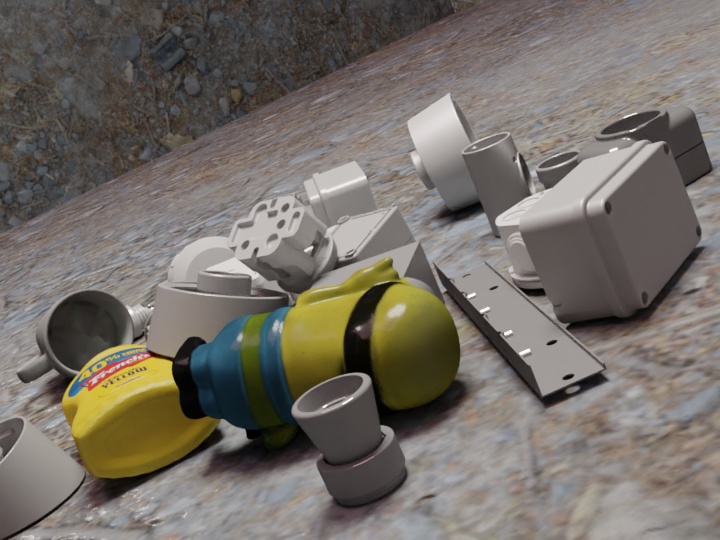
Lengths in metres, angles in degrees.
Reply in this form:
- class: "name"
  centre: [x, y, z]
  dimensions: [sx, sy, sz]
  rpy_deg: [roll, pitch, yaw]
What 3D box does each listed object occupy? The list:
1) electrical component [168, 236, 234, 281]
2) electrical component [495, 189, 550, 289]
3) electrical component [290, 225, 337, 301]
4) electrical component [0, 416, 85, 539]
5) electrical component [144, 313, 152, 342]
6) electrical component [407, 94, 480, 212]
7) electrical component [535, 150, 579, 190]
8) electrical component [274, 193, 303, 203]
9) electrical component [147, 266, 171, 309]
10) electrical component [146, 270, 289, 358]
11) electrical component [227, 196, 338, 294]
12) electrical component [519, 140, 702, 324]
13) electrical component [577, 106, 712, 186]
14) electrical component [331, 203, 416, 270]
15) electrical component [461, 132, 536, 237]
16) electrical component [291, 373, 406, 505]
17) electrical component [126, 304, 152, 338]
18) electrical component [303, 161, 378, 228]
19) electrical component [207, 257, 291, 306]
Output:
- class: "electrical component"
  centre: [-0.139, 0.009, 1.005]
  dimensions: [0.080, 0.080, 0.051]
  rpy_deg: [-28, 10, -19]
- class: "electrical component"
  centre: [0.138, -0.024, 0.749]
  dimensions: [0.080, 0.051, 0.080]
  rpy_deg: [-22, 14, 6]
- class: "electrical component"
  centre: [-0.041, -0.007, 0.968]
  dimensions: [0.066, 0.047, 0.077]
  rpy_deg: [-26, 16, -17]
- class: "electrical component"
  centre: [-0.250, 0.150, 0.745]
  dimensions: [0.099, 0.064, 0.099]
  rpy_deg: [-30, 22, 14]
- class: "electrical component"
  centre: [-0.161, 0.057, 0.936]
  dimensions: [0.066, 0.048, 0.055]
  rpy_deg: [-27, 22, -14]
- class: "electrical component"
  centre: [0.084, -0.108, 1.033]
  dimensions: [0.060, 0.108, 0.108]
  rpy_deg: [-26, 13, 13]
- class: "electrical component"
  centre: [0.169, -0.069, 0.873]
  dimensions: [0.040, 0.046, 0.040]
  rpy_deg: [-22, 14, 6]
- class: "electrical component"
  centre: [-0.082, -0.047, 1.164]
  dimensions: [0.050, 0.055, 0.089]
  rpy_deg: [-22, 14, 6]
- class: "electrical component"
  centre: [-0.175, 0.021, 1.077]
  dimensions: [0.079, 0.044, 0.077]
  rpy_deg: [-29, 19, -29]
- class: "electrical component"
  centre: [-0.104, 0.032, 0.812]
  dimensions: [0.108, 0.060, 0.108]
  rpy_deg: [6, 4, 0]
- class: "electrical component"
  centre: [-0.055, -0.017, 0.825]
  dimensions: [0.078, 0.057, 0.058]
  rpy_deg: [-8, 54, 41]
- class: "electrical component"
  centre: [0.159, -0.025, 0.668]
  dimensions: [0.057, 0.078, 0.113]
  rpy_deg: [-13, 17, 42]
- class: "electrical component"
  centre: [0.220, -0.088, 0.838]
  dimensions: [0.095, 0.059, 0.054]
  rpy_deg: [-29, 15, -22]
- class: "electrical component"
  centre: [0.000, 0.000, 0.874]
  dimensions: [0.062, 0.061, 0.096]
  rpy_deg: [-13, 26, 39]
- class: "electrical component"
  centre: [0.123, -0.077, 0.914]
  dimensions: [0.044, 0.077, 0.079]
  rpy_deg: [-19, 15, 18]
- class: "electrical component"
  centre: [-0.005, 0.088, 0.560]
  dimensions: [0.045, 0.055, 0.045]
  rpy_deg: [-22, 14, 6]
- class: "electrical component"
  centre: [-0.228, 0.051, 1.082]
  dimensions: [0.061, 0.035, 0.035]
  rpy_deg: [-27, 15, -25]
- class: "electrical component"
  centre: [-0.015, -0.056, 1.051]
  dimensions: [0.057, 0.078, 0.113]
  rpy_deg: [-21, 14, -1]
- class: "electrical component"
  centre: [-0.101, 0.027, 0.917]
  dimensions: [0.062, 0.061, 0.096]
  rpy_deg: [-21, 14, 7]
